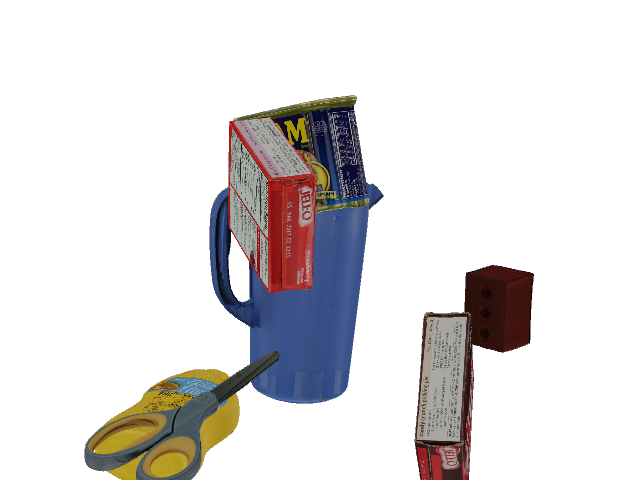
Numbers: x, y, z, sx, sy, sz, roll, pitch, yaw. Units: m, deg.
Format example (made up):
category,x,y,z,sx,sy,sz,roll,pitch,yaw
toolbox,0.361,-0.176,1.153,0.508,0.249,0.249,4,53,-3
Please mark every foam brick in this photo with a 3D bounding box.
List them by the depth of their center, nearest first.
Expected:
category,x,y,z,sx,sy,sz,roll,pitch,yaw
foam brick,0.184,0.070,1.105,0.053,0.078,0.051,12,19,42

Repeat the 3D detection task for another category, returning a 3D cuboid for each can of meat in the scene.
category,x,y,z,sx,sy,sz,roll,pitch,yaw
can of meat,-0.014,-0.062,0.827,0.102,0.084,0.057,-6,5,42

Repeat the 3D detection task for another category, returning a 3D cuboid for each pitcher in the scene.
category,x,y,z,sx,sy,sz,roll,pitch,yaw
pitcher,-0.027,0.045,1.142,0.149,0.243,0.144,8,13,22

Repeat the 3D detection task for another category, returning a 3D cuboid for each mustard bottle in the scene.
category,x,y,z,sx,sy,sz,roll,pitch,yaw
mustard bottle,-0.133,0.171,1.037,0.096,0.058,0.191,7,18,17

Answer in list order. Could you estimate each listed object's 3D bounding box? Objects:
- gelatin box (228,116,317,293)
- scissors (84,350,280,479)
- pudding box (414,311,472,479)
category,x,y,z,sx,sy,sz,roll,pitch,yaw
gelatin box,-0.029,-0.022,0.626,0.030,0.073,0.089,-8,31,-19
scissors,-0.086,0.141,0.839,0.201,0.016,0.096,-19,35,-34
pudding box,0.092,0.122,0.780,0.039,0.113,0.090,0,-40,9
